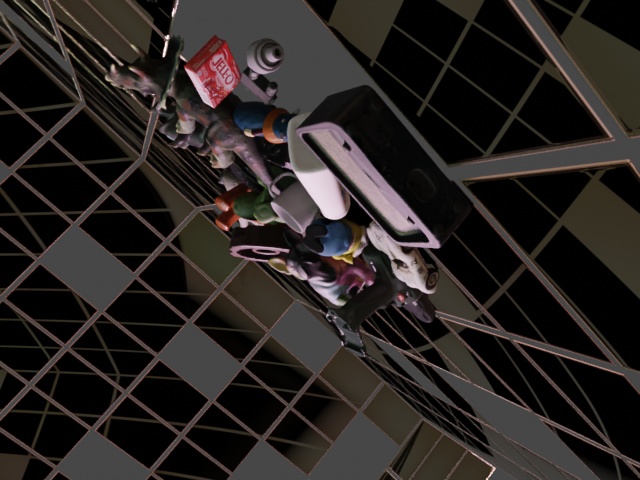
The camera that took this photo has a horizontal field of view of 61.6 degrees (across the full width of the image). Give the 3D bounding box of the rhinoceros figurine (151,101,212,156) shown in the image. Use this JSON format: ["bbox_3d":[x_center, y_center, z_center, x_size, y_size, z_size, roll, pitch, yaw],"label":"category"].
[{"bbox_3d":[-0.306,-0.262,1.242,0.190,0.112,0.073,25,-167,12],"label":"rhinoceros figurine"}]

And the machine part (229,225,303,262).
[{"bbox_3d":[-0.121,0.010,1.225,0.179,0.056,0.179,3,167,1],"label":"machine part"}]

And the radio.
[{"bbox_3d":[0.084,-0.089,0.702,0.229,0.073,0.131,45,168,-19],"label":"radio"}]

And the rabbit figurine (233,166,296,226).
[{"bbox_3d":[-0.111,-0.089,1.184,0.170,0.121,0.159,-7,175,41],"label":"rabbit figurine"}]

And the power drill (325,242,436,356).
[{"bbox_3d":[0.124,0.132,1.058,0.086,0.207,0.231,18,143,60],"label":"power drill"}]

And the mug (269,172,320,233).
[{"bbox_3d":[-0.036,-0.085,1.018,0.109,0.107,0.080,44,167,10],"label":"mug"}]

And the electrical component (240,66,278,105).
[{"bbox_3d":[-0.094,-0.241,0.844,0.063,0.021,0.094,43,168,-10],"label":"electrical component"}]

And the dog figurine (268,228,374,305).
[{"bbox_3d":[0.003,0.056,1.135,0.219,0.108,0.192,28,-173,-10],"label":"dog figurine"}]

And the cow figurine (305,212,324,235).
[{"bbox_3d":[-0.005,-0.003,1.246,0.068,0.098,0.167,-1,159,-2],"label":"cow figurine"}]

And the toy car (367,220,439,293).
[{"bbox_3d":[0.152,0.032,0.967,0.074,0.056,0.201,28,162,47],"label":"toy car"}]

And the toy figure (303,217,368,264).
[{"bbox_3d":[0.030,-0.010,1.037,0.089,0.082,0.180,48,-156,24],"label":"toy figure"}]

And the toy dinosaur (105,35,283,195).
[{"bbox_3d":[-0.189,-0.227,0.994,0.405,0.131,0.192,35,169,-1],"label":"toy dinosaur"}]

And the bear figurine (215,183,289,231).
[{"bbox_3d":[-0.147,-0.050,1.323,0.196,0.132,0.120,39,147,15],"label":"bear figurine"}]

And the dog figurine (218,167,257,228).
[{"bbox_3d":[-0.170,-0.108,1.427,0.172,0.121,0.190,3,135,14],"label":"dog figurine"}]

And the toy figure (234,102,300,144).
[{"bbox_3d":[-0.079,-0.192,0.878,0.155,0.064,0.058,26,-162,39],"label":"toy figure"}]

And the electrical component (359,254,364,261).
[{"bbox_3d":[0.075,0.037,1.261,0.078,0.045,0.102,38,168,24],"label":"electrical component"}]

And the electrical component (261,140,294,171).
[{"bbox_3d":[-0.035,-0.140,0.936,0.119,0.047,0.075,12,-168,-39],"label":"electrical component"}]

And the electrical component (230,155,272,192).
[{"bbox_3d":[-0.167,-0.170,1.249,0.134,0.058,0.115,38,166,10],"label":"electrical component"}]
